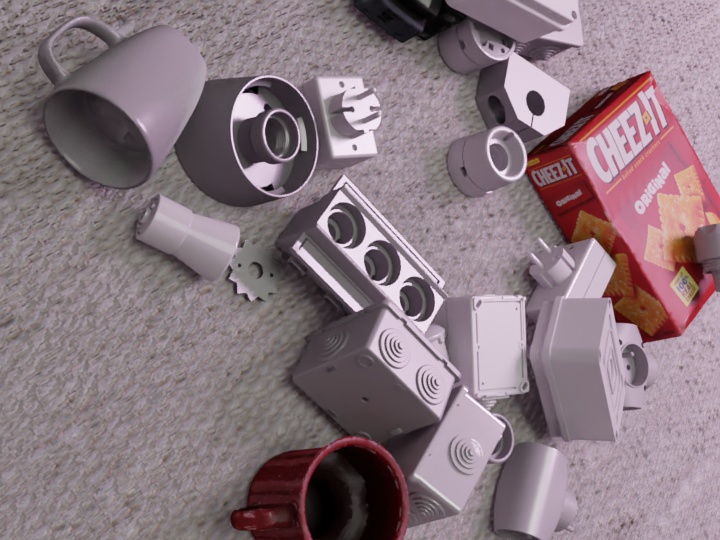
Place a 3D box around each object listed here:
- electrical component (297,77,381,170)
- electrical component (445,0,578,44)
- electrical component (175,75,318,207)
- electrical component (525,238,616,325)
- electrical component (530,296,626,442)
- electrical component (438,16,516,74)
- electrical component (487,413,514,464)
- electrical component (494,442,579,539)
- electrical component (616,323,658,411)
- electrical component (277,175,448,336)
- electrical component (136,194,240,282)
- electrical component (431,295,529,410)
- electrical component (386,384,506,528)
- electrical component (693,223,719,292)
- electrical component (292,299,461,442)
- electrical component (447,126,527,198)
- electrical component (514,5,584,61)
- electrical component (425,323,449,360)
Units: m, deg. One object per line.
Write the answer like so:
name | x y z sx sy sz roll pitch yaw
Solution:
electrical component | -0.010 -0.119 0.836 0.047 0.077 0.065 -8 85 -38
electrical component | 0.131 -0.250 0.914 0.113 0.057 0.078 15 72 -39
electrical component | -0.081 -0.097 0.800 0.099 0.064 0.099 5 84 -48
electrical component | 0.179 0.004 0.969 0.075 0.047 0.083 45 57 -20
electrical component | 0.188 0.085 0.918 0.078 0.057 0.113 -66 146 -44
electrical component | 0.103 -0.206 0.960 0.055 0.047 0.055 9 74 -35
electrical component | 0.096 0.138 0.875 0.040 0.046 0.040 10 74 -35
electrical component | 0.157 0.197 0.910 0.079 0.043 0.077 33 62 -27
electrical component | 0.251 0.093 1.006 0.079 0.044 0.077 9 74 -36
electrical component | 0.000 0.000 0.824 0.121 0.063 0.078 46 56 -20
electrical component | -0.123 -0.025 0.751 0.065 0.044 0.044 27 64 -24
electrical component | 0.096 0.069 0.887 0.062 0.061 0.096 0 87 -38
electrical component | 0.055 0.143 0.812 0.048 0.100 0.099 40 58 -8
electrical component | 0.336 -0.011 1.001 0.043 0.043 0.062 1 78 -37
electrical component | 0.011 0.079 0.793 0.099 0.100 0.048 46 44 -20
electrical component | 0.113 -0.096 0.942 0.055 0.047 0.055 10 74 -35
electrical component | 0.158 -0.249 1.011 0.100 0.048 0.099 1 79 -37
electrical component | 0.051 0.076 0.858 0.048 0.048 0.062 -22 100 -38
